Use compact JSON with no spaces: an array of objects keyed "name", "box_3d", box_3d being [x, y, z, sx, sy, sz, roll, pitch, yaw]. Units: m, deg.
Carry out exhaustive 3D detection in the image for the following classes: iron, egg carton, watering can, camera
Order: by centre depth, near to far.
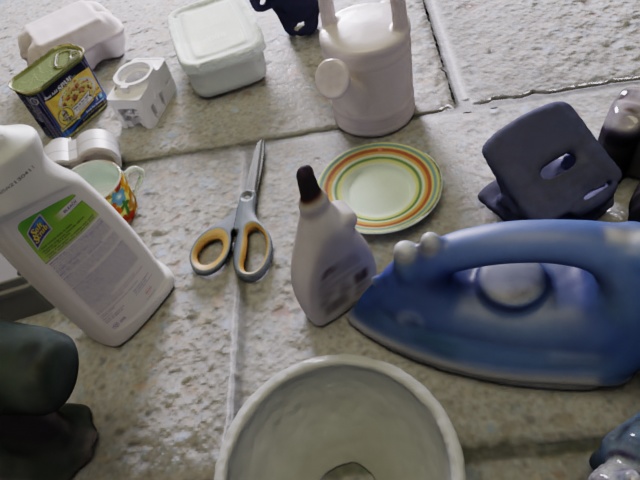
[{"name":"iron","box_3d":[0.140,0.032,0.443,0.258,0.142,0.118,-1,52,11]},{"name":"camera","box_3d":[0.315,-0.068,0.512,0.142,0.101,0.137,26,61,28]},{"name":"watering can","box_3d":[0.049,-0.211,0.621,0.100,0.194,0.173,-4,51,9]},{"name":"egg carton","box_3d":[-0.371,-0.298,0.860,0.150,0.069,0.107,-35,53,-16]}]

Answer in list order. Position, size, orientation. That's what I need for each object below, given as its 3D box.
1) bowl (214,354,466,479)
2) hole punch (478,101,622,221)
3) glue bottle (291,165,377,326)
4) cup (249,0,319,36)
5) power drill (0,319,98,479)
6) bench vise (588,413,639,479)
[{"name":"bowl","box_3d":[0.016,0.170,0.402,0.167,0.075,0.167,-6,51,7]},{"name":"hole punch","box_3d":[0.216,-0.062,0.535,0.109,0.091,0.100,-30,52,-12]},{"name":"glue bottle","box_3d":[0.004,0.002,0.475,0.078,0.173,0.037,-33,53,-14]},{"name":"cup","box_3d":[-0.043,-0.329,0.799,0.118,0.095,0.091,-42,55,-20]},{"name":"power drill","box_3d":[-0.270,0.116,0.418,0.229,0.209,0.075,-4,51,9]},{"name":"bench vise","box_3d":[0.255,0.088,0.323,0.121,0.220,0.208,31,64,31]}]
